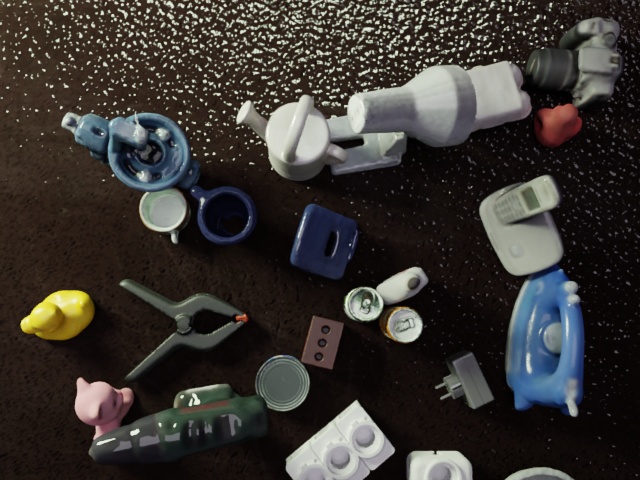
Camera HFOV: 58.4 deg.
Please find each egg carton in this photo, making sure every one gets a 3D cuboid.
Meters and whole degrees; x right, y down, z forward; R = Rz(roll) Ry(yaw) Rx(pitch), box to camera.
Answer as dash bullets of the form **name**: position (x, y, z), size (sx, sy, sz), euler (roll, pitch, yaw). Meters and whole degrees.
- **egg carton**: position (0.277, -0.240, 0.970), size (0.150, 0.069, 0.107), euler (-16, 85, -4)

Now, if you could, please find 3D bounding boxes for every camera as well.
- **camera**: position (0.429, -0.305, 0.968), size (0.137, 0.100, 0.143), euler (5, 84, -2)

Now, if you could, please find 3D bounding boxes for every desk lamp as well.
- **desk lamp**: position (0.115, -0.180, 0.884), size (0.203, 0.213, 0.118), euler (-11, 84, -3)

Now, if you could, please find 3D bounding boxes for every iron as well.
- **iron**: position (0.373, 0.147, 0.897), size (0.118, 0.141, 0.258), euler (5, 84, -2)

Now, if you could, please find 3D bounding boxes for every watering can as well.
- **watering can**: position (-0.042, -0.161, 0.885), size (0.173, 0.194, 0.101), euler (0, 84, -2)

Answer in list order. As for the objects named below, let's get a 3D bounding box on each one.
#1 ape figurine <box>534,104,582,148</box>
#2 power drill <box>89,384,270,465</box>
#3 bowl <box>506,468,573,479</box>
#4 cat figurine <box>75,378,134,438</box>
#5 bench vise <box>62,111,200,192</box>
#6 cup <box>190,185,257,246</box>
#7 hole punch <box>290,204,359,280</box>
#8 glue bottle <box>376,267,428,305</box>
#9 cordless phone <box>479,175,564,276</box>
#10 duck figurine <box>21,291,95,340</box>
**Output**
- **ape figurine**: position (0.402, -0.199, 0.960), size (0.078, 0.092, 0.076), euler (35, 84, 2)
- **power drill**: position (-0.185, 0.265, 0.826), size (0.229, 0.208, 0.076), euler (-10, 84, -3)
- **bowl**: position (0.337, 0.434, 0.898), size (0.167, 0.074, 0.167), euler (0, 84, -2)
- **cat figurine**: position (-0.329, 0.268, 0.865), size (0.067, 0.117, 0.128), euler (-5, 84, -3)
- **bench vise**: position (-0.296, -0.138, 0.859), size (0.207, 0.219, 0.121), euler (4, 84, -2)
- **cup**: position (-0.154, -0.040, 0.918), size (0.118, 0.095, 0.092), euler (38, 84, 2)
- **hole punch**: position (0.008, 0.003, 0.922), size (0.101, 0.091, 0.109), euler (16, 83, 0)
- **glue bottle**: position (0.133, 0.068, 0.879), size (0.078, 0.173, 0.037), euler (-32, 86, -5)
- **cordless phone**: position (0.333, -0.024, 0.892), size (0.094, 0.185, 0.147), euler (-26, 85, -5)
- **duck figurine**: position (-0.412, 0.118, 0.894), size (0.104, 0.086, 0.077), euler (-23, 85, -5)
